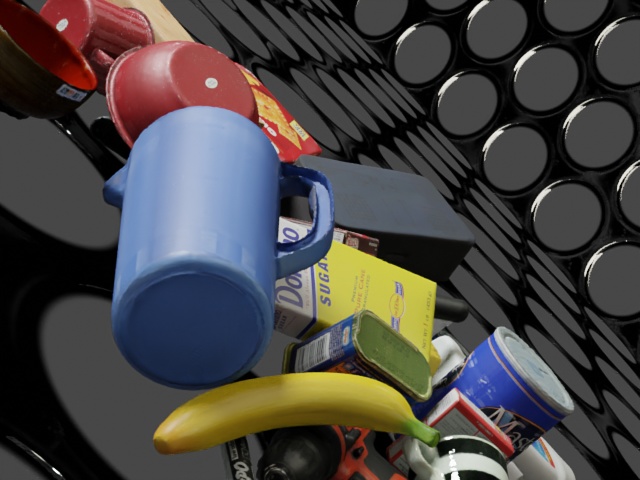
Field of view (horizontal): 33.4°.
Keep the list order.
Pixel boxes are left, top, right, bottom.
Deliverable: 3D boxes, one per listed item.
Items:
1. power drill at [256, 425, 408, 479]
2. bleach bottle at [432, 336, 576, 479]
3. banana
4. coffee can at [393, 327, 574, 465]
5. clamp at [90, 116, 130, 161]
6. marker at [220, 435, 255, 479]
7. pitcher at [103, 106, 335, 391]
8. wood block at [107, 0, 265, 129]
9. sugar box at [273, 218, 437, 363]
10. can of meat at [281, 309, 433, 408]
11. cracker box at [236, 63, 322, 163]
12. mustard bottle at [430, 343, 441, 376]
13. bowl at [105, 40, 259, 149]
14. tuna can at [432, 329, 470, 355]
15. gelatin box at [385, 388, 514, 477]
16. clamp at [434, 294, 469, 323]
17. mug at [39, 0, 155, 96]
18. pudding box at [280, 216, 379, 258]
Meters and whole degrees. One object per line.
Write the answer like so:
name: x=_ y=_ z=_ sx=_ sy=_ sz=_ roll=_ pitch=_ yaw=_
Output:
power drill: x=0.042 y=0.197 z=0.779 sx=0.188 sy=0.057 sz=0.184 roll=48 pitch=18 yaw=6
bleach bottle: x=0.204 y=0.217 z=1.180 sx=0.250 sy=0.068 sz=0.102 roll=43 pitch=14 yaw=-24
banana: x=-0.019 y=0.115 z=0.717 sx=0.197 sy=0.037 sz=0.070 roll=1 pitch=15 yaw=-20
coffee can: x=0.153 y=0.165 z=1.009 sx=0.102 sy=0.140 sz=0.103 roll=43 pitch=15 yaw=-14
clamp: x=-0.141 y=-0.063 z=1.007 sx=0.120 sy=0.039 sz=0.171 roll=57 pitch=20 yaw=20
marker: x=-0.050 y=0.162 z=0.689 sx=0.020 sy=0.020 sz=0.121 roll=38 pitch=17 yaw=-30
pitcher: x=-0.080 y=0.001 z=0.802 sx=0.145 sy=0.149 sz=0.243 roll=40 pitch=19 yaw=-22
wood block: x=-0.166 y=-0.168 z=1.115 sx=0.206 sy=0.091 sz=0.090 roll=50 pitch=15 yaw=14
sugar box: x=0.016 y=0.051 z=0.948 sx=0.176 sy=0.048 sz=0.093 roll=24 pitch=50 yaw=-18
can of meat: x=0.033 y=0.112 z=0.899 sx=0.102 sy=0.084 sz=0.057 roll=38 pitch=38 yaw=-28
cracker box: x=-0.096 y=-0.136 z=1.263 sx=0.164 sy=0.072 sz=0.213 roll=47 pitch=15 yaw=4
mustard bottle: x=0.035 y=0.091 z=1.035 sx=0.096 sy=0.058 sz=0.191 roll=34 pitch=5 yaw=38
bowl: x=-0.112 y=-0.127 z=0.979 sx=0.161 sy=0.055 sz=0.162 roll=23 pitch=48 yaw=-28
tuna can: x=0.158 y=0.148 z=1.289 sx=0.086 sy=0.034 sz=0.086 roll=43 pitch=14 yaw=-14
gelatin box: x=0.114 y=0.187 z=0.946 sx=0.073 sy=0.089 sz=0.030 roll=43 pitch=12 yaw=-11
clamp: x=0.032 y=0.050 z=1.120 sx=0.209 sy=0.036 sz=0.165 roll=15 pitch=-5 yaw=-40
mug: x=-0.214 y=-0.186 z=1.026 sx=0.117 sy=0.093 sz=0.081 roll=46 pitch=17 yaw=30
pudding box: x=-0.007 y=0.001 z=1.100 sx=0.114 sy=0.039 sz=0.090 roll=10 pitch=-2 yaw=25
